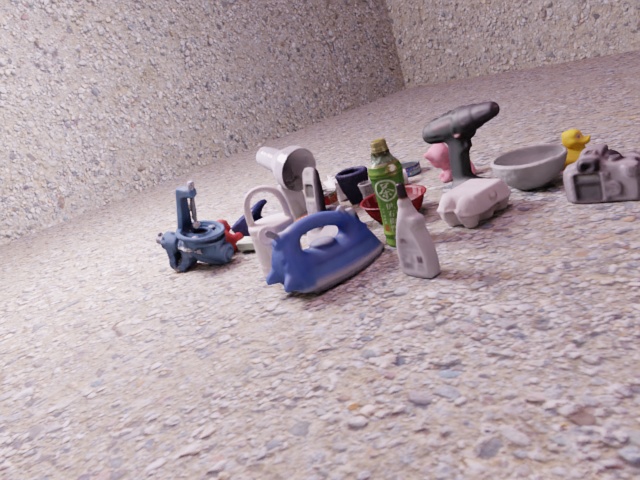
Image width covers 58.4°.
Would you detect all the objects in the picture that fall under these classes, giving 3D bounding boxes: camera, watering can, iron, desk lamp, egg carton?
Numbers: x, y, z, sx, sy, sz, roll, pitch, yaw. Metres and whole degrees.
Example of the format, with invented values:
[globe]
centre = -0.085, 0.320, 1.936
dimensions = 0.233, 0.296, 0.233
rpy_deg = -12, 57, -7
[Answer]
[camera]
centre = 0.566, -0.142, 1.122
dimensions = 0.142, 0.101, 0.137
rpy_deg = -1, 24, 41
[watering can]
centre = -0.098, -0.021, 1.212
dimensions = 0.101, 0.194, 0.172
rpy_deg = -22, 19, -16
[iron]
centre = 0.010, 0.004, 1.125
dimensions = 0.259, 0.141, 0.118
rpy_deg = -26, 20, -27
[desk lamp]
centre = -0.095, -0.158, 1.585
dimensions = 0.118, 0.214, 0.202
rpy_deg = -29, 21, -32
[egg carton]
centre = 0.326, -0.081, 1.208
dimensions = 0.151, 0.069, 0.107
rpy_deg = -28, 21, -31

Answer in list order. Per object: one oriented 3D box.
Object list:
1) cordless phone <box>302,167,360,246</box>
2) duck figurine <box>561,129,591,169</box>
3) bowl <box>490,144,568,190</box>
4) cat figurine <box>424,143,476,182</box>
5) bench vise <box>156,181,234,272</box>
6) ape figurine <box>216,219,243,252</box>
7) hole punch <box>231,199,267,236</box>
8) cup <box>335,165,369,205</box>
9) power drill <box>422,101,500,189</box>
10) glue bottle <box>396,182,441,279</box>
[cordless phone]
centre = 0.015, -0.070, 1.269
dimensions = 0.094, 0.185, 0.147
rpy_deg = -29, 21, -32
[duck figurine]
centre = 0.590, -0.217, 1.349
dimensions = 0.104, 0.086, 0.078
rpy_deg = -6, 21, 30
[bowl]
centre = 0.475, -0.158, 1.295
dimensions = 0.167, 0.075, 0.167
rpy_deg = -15, 18, 5
[cat figurine]
centre = 0.343, -0.220, 1.531
dimensions = 0.127, 0.118, 0.067
rpy_deg = -15, 18, 7
[bench vise]
centre = -0.334, -0.030, 1.410
dimensions = 0.207, 0.220, 0.121
rpy_deg = -13, 18, 11
[ape figurine]
centre = -0.244, -0.012, 1.484
dimensions = 0.077, 0.092, 0.076
rpy_deg = 1, 25, 43
[hole punch]
centre = -0.190, -0.054, 1.561
dimensions = 0.101, 0.091, 0.109
rpy_deg = -10, 19, 20
[cup]
centre = 0.097, -0.152, 1.587
dimensions = 0.091, 0.095, 0.118
rpy_deg = -13, 18, 11
[power drill]
centre = 0.352, -0.223, 1.382
dimensions = 0.076, 0.209, 0.228
rpy_deg = -28, 21, -31
[glue bottle]
centre = 0.160, -0.018, 1.003
dimensions = 0.037, 0.173, 0.077
rpy_deg = -28, 21, -31
